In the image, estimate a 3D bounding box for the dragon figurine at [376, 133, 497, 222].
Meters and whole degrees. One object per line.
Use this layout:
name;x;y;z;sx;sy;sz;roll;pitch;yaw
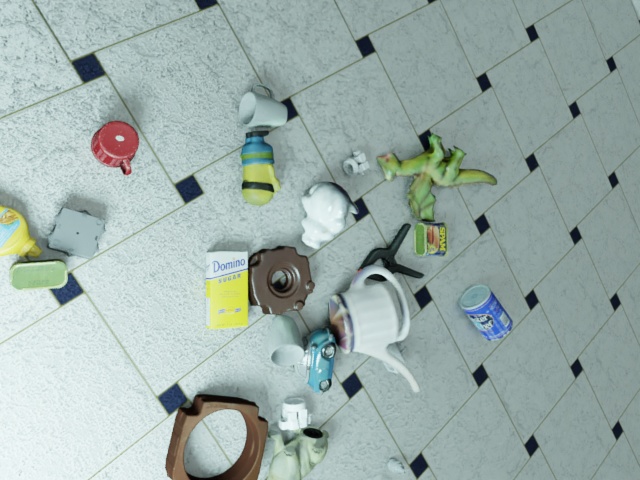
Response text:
dragon figurine;0.345;-0.168;1.524;0.407;0.123;0.243;27;91;-23

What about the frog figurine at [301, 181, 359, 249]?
frog figurine;0.004;-0.065;1.301;0.138;0.120;0.161;42;75;15

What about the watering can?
watering can;0.141;0.240;1.330;0.225;0.103;0.350;-9;81;-21
